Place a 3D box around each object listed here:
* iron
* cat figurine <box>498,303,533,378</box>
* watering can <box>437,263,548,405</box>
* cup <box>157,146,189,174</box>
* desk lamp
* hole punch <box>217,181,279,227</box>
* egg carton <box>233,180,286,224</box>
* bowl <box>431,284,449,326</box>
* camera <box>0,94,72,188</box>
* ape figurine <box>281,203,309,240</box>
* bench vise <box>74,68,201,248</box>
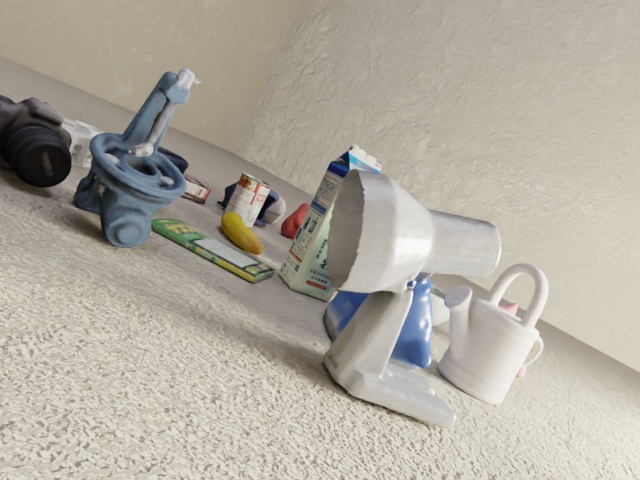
[{"bbox_3d":[0.083,0.071,0.778,0.119,0.141,0.258,25,7,-14],"label":"iron"},{"bbox_3d":[0.341,0.173,1.065,0.067,0.118,0.127,20,10,-43],"label":"cat figurine"},{"bbox_3d":[0.248,0.120,0.801,0.174,0.194,0.100,20,9,-44],"label":"watering can"},{"bbox_3d":[-0.290,-0.114,0.969,0.117,0.095,0.092,31,8,32],"label":"cup"},{"bbox_3d":[0.081,0.054,0.593,0.204,0.213,0.117,24,7,-17],"label":"desk lamp"},{"bbox_3d":[-0.162,-0.093,1.299,0.109,0.091,0.100,22,8,-30],"label":"hole punch"},{"bbox_3d":[-0.159,-0.099,1.446,0.150,0.069,0.107,26,7,-1],"label":"egg carton"},{"bbox_3d":[0.174,0.114,1.072,0.167,0.075,0.167,26,7,-3],"label":"bowl"},{"bbox_3d":[-0.381,-0.130,0.733,0.144,0.101,0.136,19,10,-45],"label":"camera"},{"bbox_3d":[-0.045,-0.043,1.353,0.076,0.092,0.078,25,7,-8],"label":"ape figurine"},{"bbox_3d":[-0.233,-0.120,0.706,0.206,0.220,0.122,31,9,36],"label":"bench vise"}]
